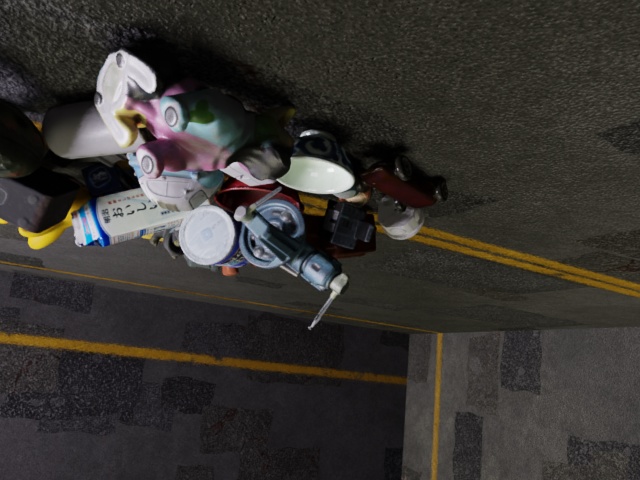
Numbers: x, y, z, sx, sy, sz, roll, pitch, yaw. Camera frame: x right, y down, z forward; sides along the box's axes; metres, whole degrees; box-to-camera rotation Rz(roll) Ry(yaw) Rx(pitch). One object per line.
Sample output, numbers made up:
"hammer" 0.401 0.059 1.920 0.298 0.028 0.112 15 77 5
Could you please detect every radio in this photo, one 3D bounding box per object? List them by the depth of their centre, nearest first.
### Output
"radio" -0.517 -0.099 0.848 0.229 0.073 0.131 26 -168 -14

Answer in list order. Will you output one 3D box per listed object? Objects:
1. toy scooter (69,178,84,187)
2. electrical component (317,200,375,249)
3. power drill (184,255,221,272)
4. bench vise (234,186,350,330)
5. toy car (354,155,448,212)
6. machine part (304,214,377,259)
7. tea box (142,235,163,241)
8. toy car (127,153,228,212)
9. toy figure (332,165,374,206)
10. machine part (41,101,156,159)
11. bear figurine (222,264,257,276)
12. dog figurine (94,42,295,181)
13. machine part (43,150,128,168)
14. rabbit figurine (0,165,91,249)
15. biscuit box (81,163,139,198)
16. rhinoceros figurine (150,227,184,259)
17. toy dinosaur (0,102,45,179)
"toy scooter" -0.484 -0.071 1.093 0.184 0.075 0.135 34 165 31
"electrical component" 0.044 -0.023 0.912 0.048 0.074 0.119 16 -172 -21
"power drill" -0.287 0.033 1.464 0.232 0.086 0.207 12 169 -16
"bench vise" -0.058 0.009 0.868 0.224 0.129 0.240 49 -177 27
"toy car" 0.131 -0.091 0.858 0.089 0.053 0.202 -10 163 35
"machine part" -0.002 -0.003 1.086 0.201 0.087 0.201 -4 179 33
"tea box" -0.323 -0.031 1.249 0.170 0.068 0.098 11 165 -14
"toy car" -0.234 -0.099 0.879 0.162 0.103 0.109 5 165 -3
"toy figure" 0.049 -0.090 0.893 0.064 0.057 0.154 24 178 29
"machine part" -0.290 -0.155 0.734 0.243 0.079 0.079 -1 164 25
"bear figurine" -0.145 0.007 1.226 0.120 0.131 0.196 -21 -169 -41
"dog figurine" -0.131 -0.146 0.651 0.219 0.192 0.108 -13 146 -53
"machine part" -0.389 -0.145 0.892 0.139 0.039 0.084 -2 169 22
"rabbit figurine" -0.498 -0.070 0.976 0.173 0.162 0.122 13 154 -8
"biscuit box" -0.384 -0.085 1.040 0.059 0.063 0.202 -22 166 -4
"rhinoceros figurine" -0.289 -0.022 1.109 0.073 0.112 0.190 45 -179 -31
"toy dinosaur" -0.425 -0.134 0.666 0.192 0.131 0.404 37 180 13
